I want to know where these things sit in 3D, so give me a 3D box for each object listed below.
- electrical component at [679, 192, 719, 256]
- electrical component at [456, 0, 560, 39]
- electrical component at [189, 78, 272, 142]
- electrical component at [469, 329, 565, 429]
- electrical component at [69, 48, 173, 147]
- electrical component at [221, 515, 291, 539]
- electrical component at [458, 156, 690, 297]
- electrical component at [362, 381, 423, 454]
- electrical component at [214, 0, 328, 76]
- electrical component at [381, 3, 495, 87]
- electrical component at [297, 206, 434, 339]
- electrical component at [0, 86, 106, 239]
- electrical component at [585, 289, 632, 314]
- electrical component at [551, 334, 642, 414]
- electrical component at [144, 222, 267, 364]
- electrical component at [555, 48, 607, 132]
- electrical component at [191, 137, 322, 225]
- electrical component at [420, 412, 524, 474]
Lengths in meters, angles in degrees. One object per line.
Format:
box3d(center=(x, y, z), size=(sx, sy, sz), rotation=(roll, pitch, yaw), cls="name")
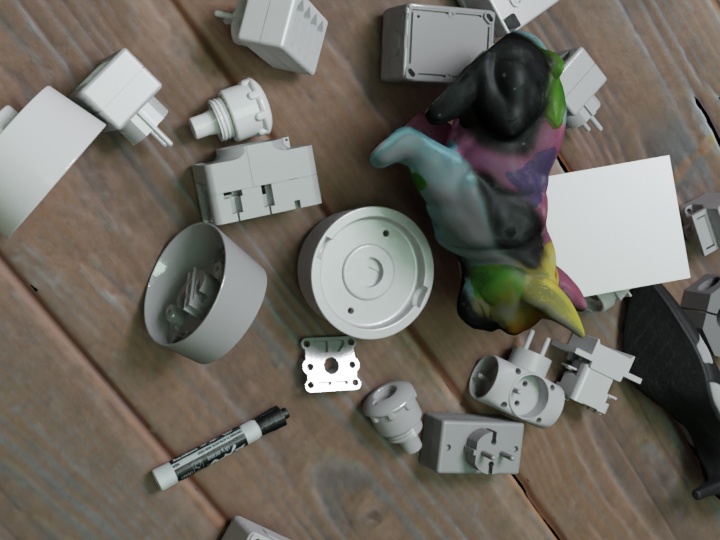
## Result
box3d(center=(0.345, -0.050, 1.032), size=(0.081, 0.064, 0.042), rotation=(-26, 105, -18), cls="electrical component")
box3d(center=(0.129, -0.271, 0.925), size=(0.109, 0.056, 0.108), rotation=(-37, 108, -15), cls="electrical component")
box3d(center=(-0.103, -0.121, 0.849), size=(0.062, 0.048, 0.048), rotation=(-21, 103, -13), cls="electrical component")
box3d(center=(0.149, 0.094, 0.974), size=(0.077, 0.044, 0.079), rotation=(26, 84, -23), cls="electrical component")
box3d(center=(-0.171, -0.120, 0.808), size=(0.076, 0.066, 0.047), rotation=(46, 78, -20), cls="electrical component")
box3d(center=(-0.094, 0.258, 0.878), size=(0.062, 0.061, 0.096), rotation=(31, 83, -22), cls="electrical component")
box3d(center=(0.178, -0.029, 0.936), size=(0.186, 0.060, 0.105), rotation=(-10, 91, -2), cls="electrical component")
box3d(center=(0.034, 0.130, 0.930), size=(0.048, 0.048, 0.062), rotation=(-33, 113, -17), cls="electrical component")
box3d(center=(-0.076, -0.192, 0.843), size=(0.076, 0.083, 0.047), rotation=(14, 89, 15), cls="electrical component")
box3d(center=(0.069, -0.187, 0.905), size=(0.096, 0.061, 0.061), rotation=(0, 98, -22), cls="electrical component")
box3d(center=(0.000, 0.000, 0.894), size=(0.108, 0.060, 0.108), rotation=(-2, 96, -22), cls="electrical component")
box3d(center=(-0.239, -0.082, 0.764), size=(0.060, 0.108, 0.108), rotation=(41, 79, -15), cls="electrical component")
box3d(center=(0.225, 0.007, 0.998), size=(0.055, 0.048, 0.066), rotation=(-47, 110, -20), cls="electrical component")
box3d(center=(0.216, 0.097, 1.004), size=(0.081, 0.042, 0.063), rotation=(25, 87, -22), cls="electrical component")
box3d(center=(-0.120, 0.020, 0.828), size=(0.064, 0.099, 0.099), rotation=(36, 81, -28), cls="electrical component")
box3d(center=(0.187, -0.151, 0.955), size=(0.047, 0.066, 0.076), rotation=(-48, 110, -12), cls="electrical component")
box3d(center=(-0.083, -0.073, 0.858), size=(0.089, 0.050, 0.055), rotation=(-13, 101, -21), cls="electrical component")
box3d(center=(0.107, 0.157, 0.945), size=(0.083, 0.076, 0.047), rotation=(5, 92, -23), cls="electrical component")
